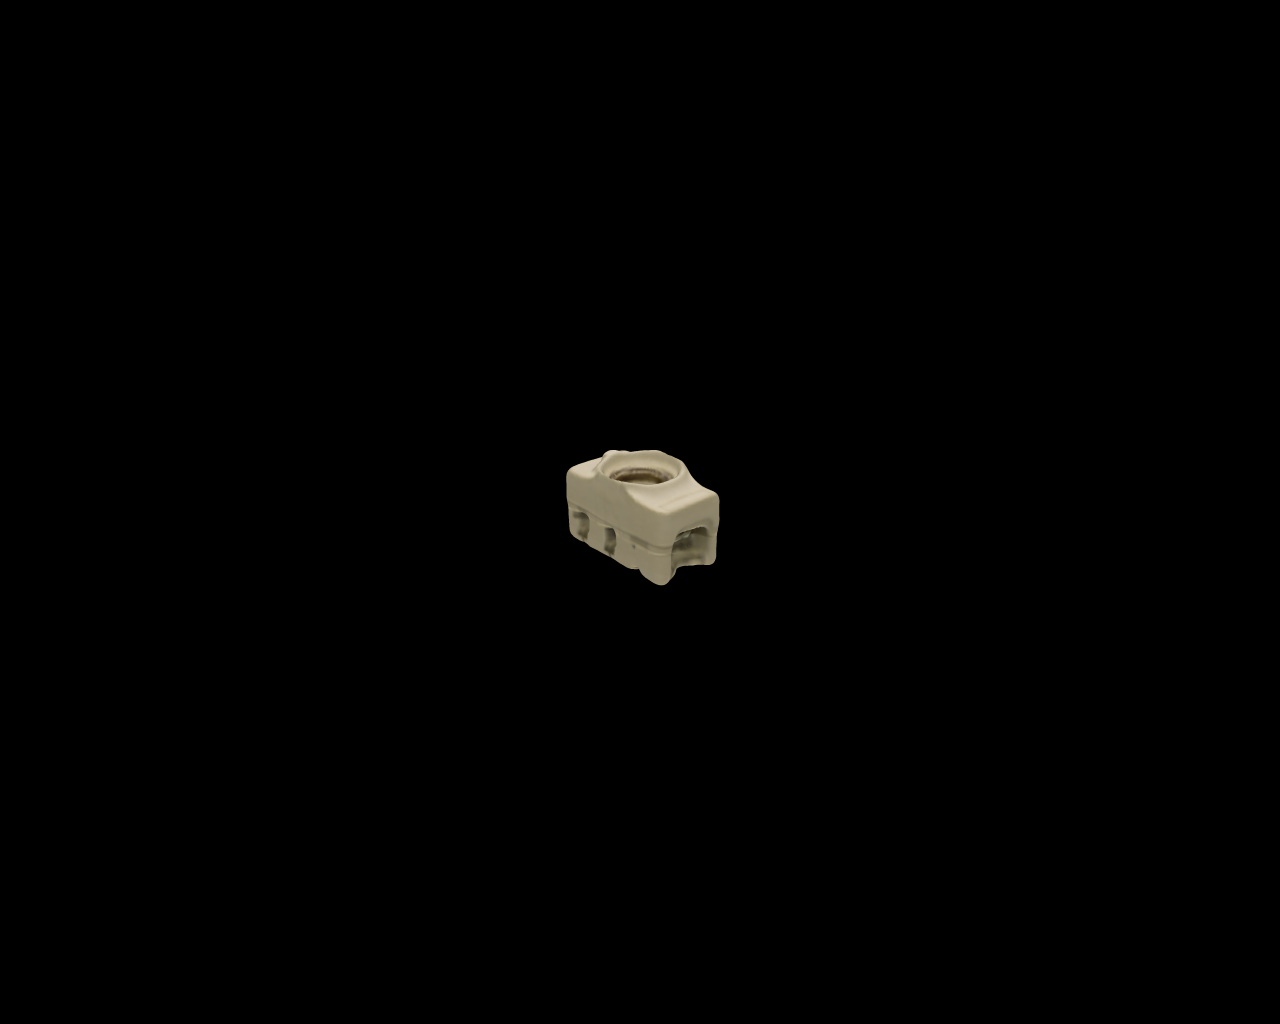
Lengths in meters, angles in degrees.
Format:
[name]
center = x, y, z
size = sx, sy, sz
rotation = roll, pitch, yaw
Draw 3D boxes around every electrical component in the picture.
[electrical component]
center = 0.001, -0.003, 0.650
size = 0.050, 0.055, 0.089
rotation = -21, 33, -36
